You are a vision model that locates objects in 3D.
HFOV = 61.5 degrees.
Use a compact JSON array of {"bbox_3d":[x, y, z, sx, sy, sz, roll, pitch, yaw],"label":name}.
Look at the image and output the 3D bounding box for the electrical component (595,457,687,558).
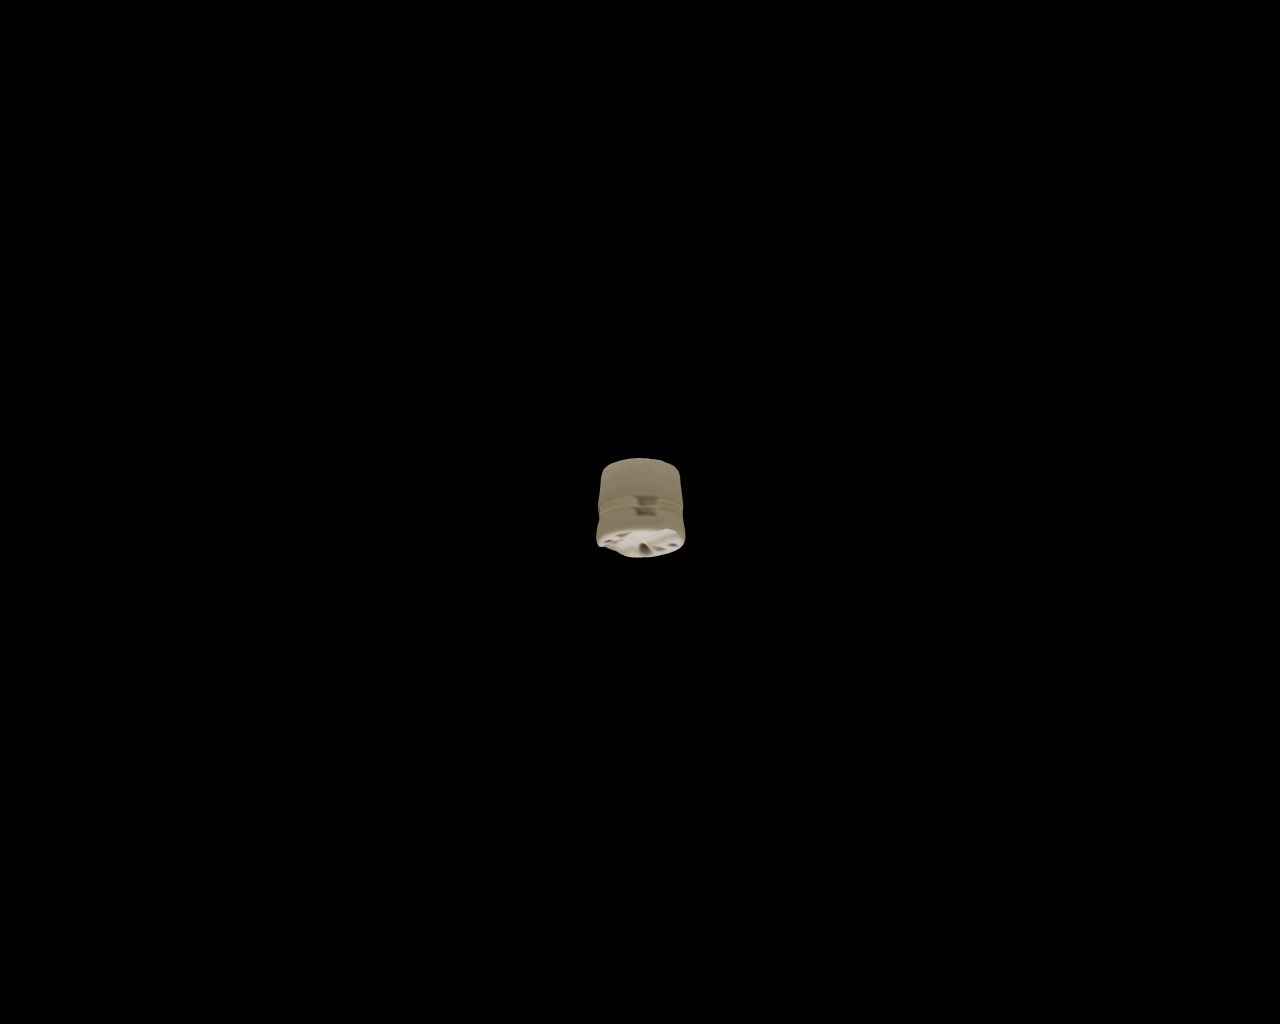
[{"bbox_3d":[0.001,-0.003,0.650,0.055,0.047,0.055,0,-20,0],"label":"electrical component"}]
